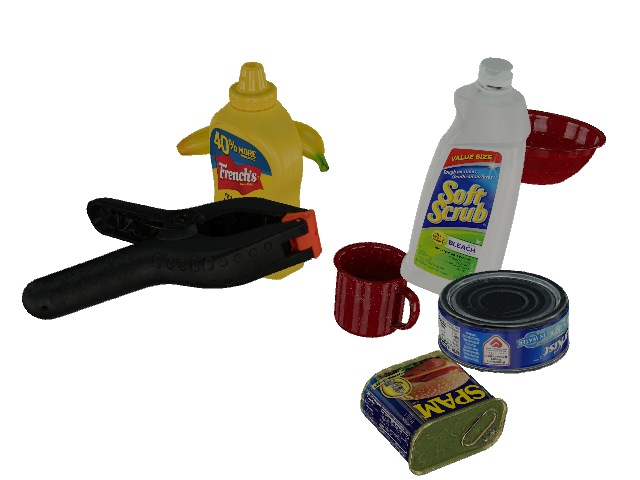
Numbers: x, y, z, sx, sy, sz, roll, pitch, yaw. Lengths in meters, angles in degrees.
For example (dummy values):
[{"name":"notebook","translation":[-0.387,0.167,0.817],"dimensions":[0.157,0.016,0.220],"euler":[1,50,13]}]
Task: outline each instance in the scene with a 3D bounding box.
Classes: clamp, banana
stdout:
[{"name":"clamp","translation":[-0.088,0.008,0.628],"dimensions":[0.172,0.039,0.120],"euler":[-3,35,23]},{"name":"banana","translation":[-0.078,-0.125,1.319],"dimensions":[0.198,0.037,0.069],"euler":[6,39,16]}]

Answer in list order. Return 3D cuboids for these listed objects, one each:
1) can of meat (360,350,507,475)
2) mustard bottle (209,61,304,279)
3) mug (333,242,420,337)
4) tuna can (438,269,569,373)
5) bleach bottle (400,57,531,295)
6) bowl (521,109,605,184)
[{"name":"can of meat","translation":[0.097,0.148,0.939],"dimensions":[0.101,0.057,0.084],"euler":[-14,36,-28]},{"name":"mustard bottle","translation":[-0.057,-0.065,0.941],"dimensions":[0.058,0.192,0.096],"euler":[-26,40,-37]},{"name":"mug","translation":[0.068,0.064,1.241],"dimensions":[0.117,0.081,0.093],"euler":[26,36,33]},{"name":"tuna can","translation":[0.120,0.051,0.699],"dimensions":[0.086,0.034,0.086],"euler":[-4,23,1]},{"name":"bleach bottle","translation":[0.143,-0.060,1.039],"dimensions":[0.103,0.251,0.068],"euler":[21,39,22]},{"name":"bowl","translation":[0.238,-0.104,1.214],"dimensions":[0.162,0.055,0.162],"euler":[5,23,-2]}]
